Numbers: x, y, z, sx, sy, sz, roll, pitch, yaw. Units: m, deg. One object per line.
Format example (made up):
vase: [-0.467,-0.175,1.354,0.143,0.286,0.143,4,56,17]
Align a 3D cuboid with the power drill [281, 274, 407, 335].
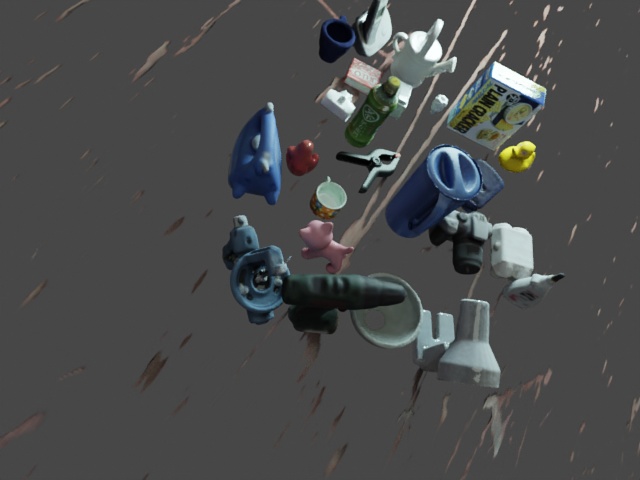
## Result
power drill: [0.026,0.121,1.122,0.230,0.208,0.075,7,64,-18]

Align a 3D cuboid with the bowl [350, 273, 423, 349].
bowl: [0.131,0.159,1.224,0.168,0.074,0.167,9,64,-18]

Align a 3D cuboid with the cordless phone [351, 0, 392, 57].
cordless phone: [0.156,-0.590,1.515,0.094,0.184,0.148,39,59,0]

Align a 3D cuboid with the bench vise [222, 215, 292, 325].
bench vise: [-0.129,0.043,1.090,0.122,0.219,0.207,-32,81,-30]

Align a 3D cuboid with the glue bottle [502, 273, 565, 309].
glue bottle: [0.506,0.110,1.336,0.078,0.173,0.037,28,60,-7]

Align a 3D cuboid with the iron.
iron: [-0.126,-0.214,1.256,0.119,0.141,0.258,9,64,-17]

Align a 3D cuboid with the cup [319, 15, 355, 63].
cup: [0.036,-0.518,1.487,0.092,0.094,0.118,20,61,-12]

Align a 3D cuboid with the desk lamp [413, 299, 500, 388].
desk lamp: [0.277,0.216,1.174,0.118,0.213,0.203,11,63,-16]

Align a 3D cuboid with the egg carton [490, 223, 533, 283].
egg carton: [0.470,0.032,1.418,0.107,0.069,0.150,15,62,-15]

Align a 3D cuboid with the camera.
camera: [0.342,0.003,1.363,0.143,0.100,0.137,16,62,-14]

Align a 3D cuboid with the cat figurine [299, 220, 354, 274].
cat figurine: [0.011,0.004,1.223,0.128,0.117,0.067,27,60,-8]

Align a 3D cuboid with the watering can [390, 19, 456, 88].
watering can: [0.278,-0.499,1.515,0.173,0.193,0.101,12,63,-16]

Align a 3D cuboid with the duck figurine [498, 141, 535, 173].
duck figurine: [0.552,-0.235,1.564,0.105,0.086,0.077,-6,69,-24]

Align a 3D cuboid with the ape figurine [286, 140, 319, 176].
ape figurine: [-0.038,-0.195,1.310,0.078,0.092,0.076,32,59,-5]

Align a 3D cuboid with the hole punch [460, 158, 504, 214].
hole punch: [0.395,-0.135,1.453,0.108,0.091,0.101,47,59,4]
